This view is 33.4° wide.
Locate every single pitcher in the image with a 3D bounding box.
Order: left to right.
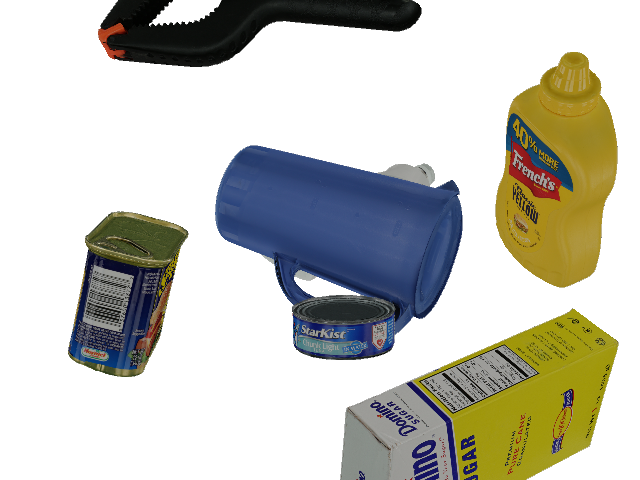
[{"bbox_3d":[0.014,-0.008,1.097,0.243,0.145,0.149,18,24,20],"label":"pitcher"}]

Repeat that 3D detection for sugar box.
[{"bbox_3d":[0.094,0.113,0.634,0.175,0.093,0.048,-21,41,-30],"label":"sugar box"}]

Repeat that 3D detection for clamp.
[{"bbox_3d":[-0.047,-0.169,0.724,0.210,0.165,0.036,-32,-18,-5],"label":"clamp"}]

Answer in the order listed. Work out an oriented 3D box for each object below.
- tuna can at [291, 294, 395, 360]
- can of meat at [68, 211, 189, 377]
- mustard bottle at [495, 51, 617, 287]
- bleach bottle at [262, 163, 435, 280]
[{"bbox_3d":[0.019,0.071,0.884,0.086,0.034,0.086,-1,11,0],"label":"tuna can"},{"bbox_3d":[-0.131,0.035,0.723,0.057,0.084,0.102,14,14,-2],"label":"can of meat"},{"bbox_3d":[0.173,-0.058,0.779,0.058,0.096,0.192,-22,-39,-15],"label":"mustard bottle"},{"bbox_3d":[0.045,-0.040,1.327,0.250,0.068,0.103,-30,44,-35],"label":"bleach bottle"}]
